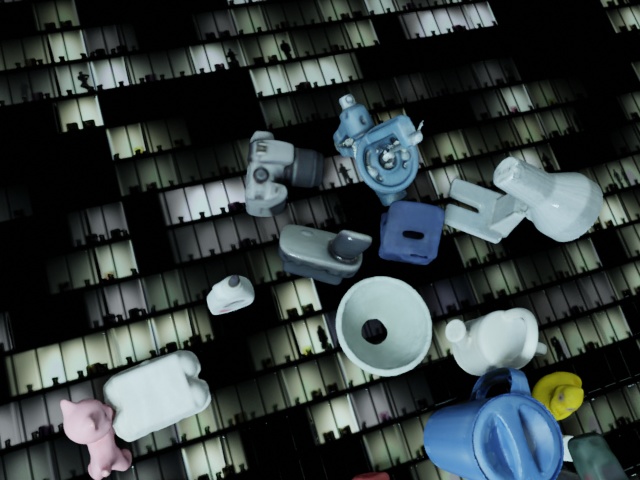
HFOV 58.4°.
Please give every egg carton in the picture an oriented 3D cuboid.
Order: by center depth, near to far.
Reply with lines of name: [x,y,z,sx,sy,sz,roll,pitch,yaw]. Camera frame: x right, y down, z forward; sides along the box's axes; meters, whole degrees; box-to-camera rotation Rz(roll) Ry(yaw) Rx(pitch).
egg carton: [-0.252,0.238,0.889,0.150,0.069,0.107,-21,78,-16]

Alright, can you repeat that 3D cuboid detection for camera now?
camera: [-0.062,-0.121,1.018,0.137,0.100,0.143,5,72,-9]

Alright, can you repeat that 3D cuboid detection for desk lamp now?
desk lamp: [0.355,-0.067,1.022,0.203,0.213,0.118,19,71,-4]

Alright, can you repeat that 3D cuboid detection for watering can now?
watering can: [0.294,0.169,0.948,0.173,0.194,0.101,-10,75,-13]

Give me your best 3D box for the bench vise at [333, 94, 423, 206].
bench vise: [0.096,-0.173,1.001,0.207,0.219,0.122,41,70,3]

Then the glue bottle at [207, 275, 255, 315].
glue bottle: [-0.139,0.080,0.904,0.078,0.173,0.037,-20,78,-16]

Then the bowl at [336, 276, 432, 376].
bowl: [0.102,0.150,0.980,0.167,0.074,0.167,3,73,-10]

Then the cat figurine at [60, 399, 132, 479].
cat figurine: [-0.328,0.285,0.834,0.067,0.117,0.128,-21,78,-16]

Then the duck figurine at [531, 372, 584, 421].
duck figurine: [0.426,0.272,0.998,0.105,0.086,0.077,-36,82,-18]

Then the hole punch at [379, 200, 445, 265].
hole punch: [0.166,-0.012,1.034,0.109,0.091,0.101,8,72,-8]

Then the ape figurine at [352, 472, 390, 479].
ape figurine: [0.086,0.399,0.892,0.076,0.092,0.078,38,70,3]

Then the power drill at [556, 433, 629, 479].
power drill: [0.427,0.417,0.889,0.076,0.208,0.229,-14,76,-14]

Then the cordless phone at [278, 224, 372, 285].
cordless phone: [0.009,0.003,0.949,0.147,0.185,0.094,11,71,-7]
